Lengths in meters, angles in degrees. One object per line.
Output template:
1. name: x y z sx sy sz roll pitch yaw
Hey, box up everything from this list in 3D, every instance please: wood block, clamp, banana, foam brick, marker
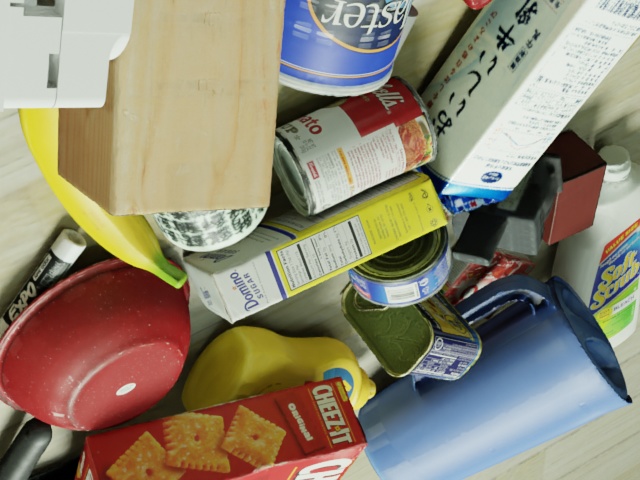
1. wood block: -0.076 -0.125 0.538 0.090 0.091 0.206 -5 110 -31
2. clamp: -0.253 0.201 0.843 0.171 0.039 0.120 -34 143 -9
3. banana: -0.141 -0.046 0.654 0.037 0.070 0.197 -63 146 -31
4. foam brick: 0.210 -0.045 0.936 0.051 0.053 0.078 -22 141 -18
5. marker: -0.201 0.042 0.734 0.020 0.020 0.121 19 117 -47

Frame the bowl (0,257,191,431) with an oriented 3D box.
1. bowl: -0.152 0.087 0.772 0.162 0.055 0.162 -28 148 -20

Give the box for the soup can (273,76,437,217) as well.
1. soup can: 0.022 -0.066 0.755 0.102 0.068 0.068 -25 141 -13

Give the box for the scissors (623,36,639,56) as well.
1. scissors: 0.199 -0.128 0.822 0.201 0.016 0.096 -45 158 -16

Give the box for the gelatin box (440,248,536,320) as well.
1. gelatin box: 0.148 0.035 0.989 0.089 0.030 0.073 16 119 -46

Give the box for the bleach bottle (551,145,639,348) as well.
1. bleach bottle: 0.268 0.013 1.036 0.102 0.068 0.251 -26 139 -14

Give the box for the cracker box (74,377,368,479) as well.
1. cracker box: -0.088 0.196 0.862 0.213 0.072 0.164 -9 149 -26

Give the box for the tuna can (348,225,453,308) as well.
1. tuna can: 0.061 0.009 0.849 0.086 0.086 0.033 -30 141 -9

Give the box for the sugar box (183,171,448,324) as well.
1. sugar box: -0.005 0.001 0.781 0.176 0.093 0.048 -27 104 -14

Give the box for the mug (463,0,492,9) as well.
1. mug: 0.107 -0.200 0.676 0.081 0.093 0.117 -38 178 9

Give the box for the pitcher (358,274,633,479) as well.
1. pitcher: 0.152 0.141 1.005 0.243 0.149 0.144 -33 165 19

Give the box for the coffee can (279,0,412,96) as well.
1. coffee can: 0.011 -0.169 0.610 0.102 0.103 0.140 -10 135 -31

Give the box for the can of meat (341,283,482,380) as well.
1. can of meat: 0.080 0.073 0.919 0.083 0.102 0.057 16 118 -48

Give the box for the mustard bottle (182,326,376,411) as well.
1. mustard bottle: -0.020 0.125 0.928 0.191 0.058 0.096 12 124 -45
